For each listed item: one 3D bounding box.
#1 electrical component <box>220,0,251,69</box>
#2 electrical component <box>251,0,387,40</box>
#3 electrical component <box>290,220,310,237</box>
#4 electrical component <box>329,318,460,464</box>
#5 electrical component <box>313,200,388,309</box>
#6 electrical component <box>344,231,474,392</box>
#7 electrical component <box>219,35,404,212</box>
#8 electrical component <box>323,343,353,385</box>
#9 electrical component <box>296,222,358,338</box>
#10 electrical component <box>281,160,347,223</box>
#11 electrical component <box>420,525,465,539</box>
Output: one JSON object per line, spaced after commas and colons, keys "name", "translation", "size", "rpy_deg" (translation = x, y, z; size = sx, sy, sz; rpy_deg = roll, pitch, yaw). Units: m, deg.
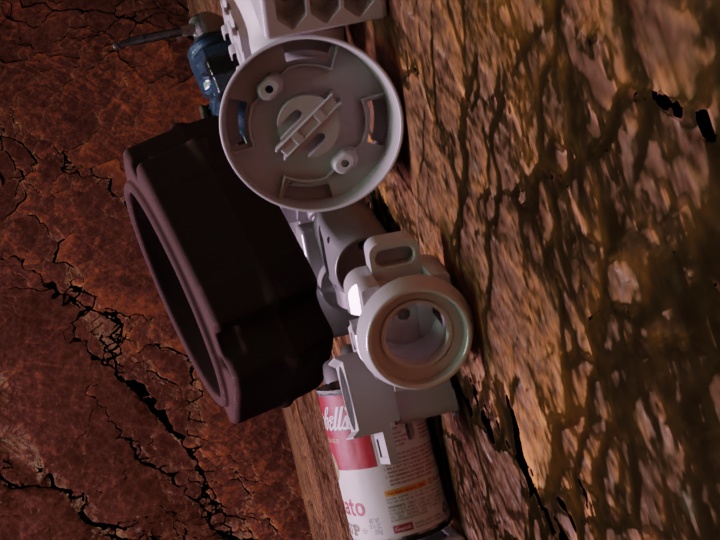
{"name": "electrical component", "translation": [-0.074, -0.193, 0.843], "size": [0.121, 0.063, 0.078], "rpy_deg": [-113, 14, -52]}
{"name": "electrical component", "translation": [-0.028, -0.166, 0.564], "size": [0.047, 0.066, 0.076], "rpy_deg": [86, 168, -45]}
{"name": "electrical component", "translation": [-0.050, -0.036, 0.879], "size": [0.052, 0.074, 0.138], "rpy_deg": [119, 138, -78]}
{"name": "electrical component", "translation": [0.019, 0.065, 0.601], "size": [0.042, 0.064, 0.081], "rpy_deg": [120, 137, -79]}
{"name": "electrical component", "translation": [0.000, 0.000, 0.704], "size": [0.077, 0.043, 0.079], "rpy_deg": [-120, 19, -64]}
{"name": "electrical component", "translation": [0.024, 0.026, 0.536], "size": [0.057, 0.058, 0.078], "rpy_deg": [-120, 20, -73]}
{"name": "electrical component", "translation": [-0.028, -0.083, 0.598], "size": [0.064, 0.099, 0.099], "rpy_deg": [-107, 6, -72]}
{"name": "electrical component", "translation": [0.005, 0.095, 0.767], "size": [0.078, 0.058, 0.057], "rpy_deg": [90, 168, -55]}
{"name": "electrical component", "translation": [-0.013, 0.008, 0.785], "size": [0.075, 0.047, 0.083], "rpy_deg": [-131, 30, -75]}
{"name": "electrical component", "translation": [-0.038, -0.079, 0.775], "size": [0.061, 0.062, 0.096], "rpy_deg": [100, 156, -69]}
{"name": "electrical component", "translation": [0.039, 0.210, 0.681], "size": [0.047, 0.066, 0.076], "rpy_deg": [157, 101, -82]}
